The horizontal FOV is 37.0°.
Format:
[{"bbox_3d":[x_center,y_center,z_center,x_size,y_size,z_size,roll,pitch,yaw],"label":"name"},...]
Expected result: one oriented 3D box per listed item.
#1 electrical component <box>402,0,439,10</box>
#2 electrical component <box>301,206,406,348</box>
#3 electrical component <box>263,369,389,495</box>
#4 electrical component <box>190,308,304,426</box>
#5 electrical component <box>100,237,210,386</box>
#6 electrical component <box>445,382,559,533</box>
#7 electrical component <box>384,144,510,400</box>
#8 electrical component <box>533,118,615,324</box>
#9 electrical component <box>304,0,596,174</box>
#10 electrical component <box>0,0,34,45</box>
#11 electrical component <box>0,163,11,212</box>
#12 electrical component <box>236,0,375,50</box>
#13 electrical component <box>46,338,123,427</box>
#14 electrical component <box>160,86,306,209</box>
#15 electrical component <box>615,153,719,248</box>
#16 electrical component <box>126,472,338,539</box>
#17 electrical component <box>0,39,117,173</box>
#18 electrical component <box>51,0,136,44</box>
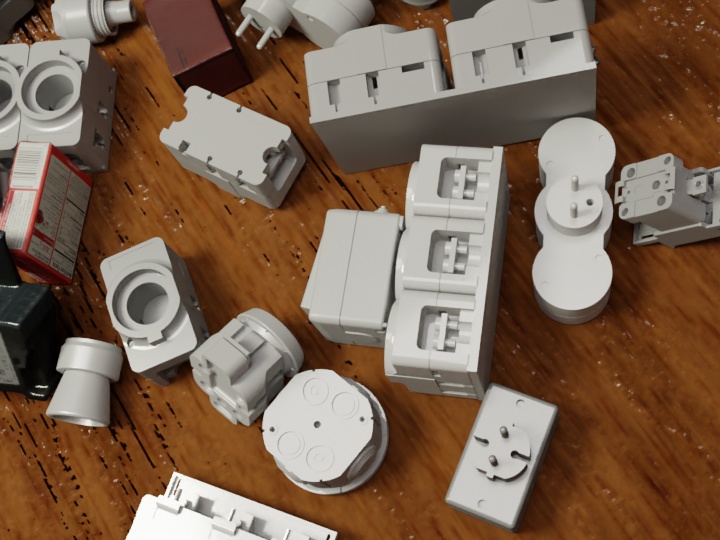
[{"bbox_3d":[0.045,-0.229,0.812,0.043,0.062,0.043,-3,71,10],"label":"electrical component"},{"bbox_3d":[0.000,0.000,0.744,0.061,0.061,0.096,5,73,13],"label":"electrical component"},{"bbox_3d":[-0.023,0.108,0.719,0.080,0.051,0.080,-3,71,10],"label":"electrical component"},{"bbox_3d":[-0.076,0.063,0.735,0.058,0.078,0.057,36,63,20],"label":"electrical component"},{"bbox_3d":[-0.145,0.029,0.766,0.050,0.055,0.089,-23,69,3],"label":"electrical component"},{"bbox_3d":[0.090,0.116,0.681,0.047,0.075,0.083,19,76,17],"label":"electrical component"},{"bbox_3d":[0.059,0.002,0.717,0.062,0.089,0.150,5,73,13],"label":"electrical component"},{"bbox_3d":[0.144,-0.039,0.723,0.052,0.073,0.138,2,72,12],"label":"electrical component"},{"bbox_3d":[0.065,-0.128,0.746,0.186,0.105,0.060,-10,75,9],"label":"electrical component"},{"bbox_3d":[-0.304,-0.264,0.892,0.186,0.060,0.105,-42,69,-5],"label":"electrical component"},{"bbox_3d":[-0.350,-0.028,0.799,0.186,0.105,0.060,-15,70,6],"label":"electrical component"},{"bbox_3d":[-0.065,-0.202,0.817,0.138,0.052,0.073,32,80,3],"label":"electrical component"},{"bbox_3d":[-0.195,0.080,0.765,0.045,0.045,0.055,4,73,12],"label":"electrical component"},{"bbox_3d":[-0.092,-0.088,0.795,0.089,0.055,0.050,26,78,18],"label":"electrical component"},{"bbox_3d":[0.207,-0.047,0.712,0.081,0.064,0.042,-16,61,51],"label":"electrical component"},{"bbox_3d":[-0.086,0.187,0.699,0.121,0.063,0.078,17,76,16],"label":"electrical component"},{"bbox_3d":[-0.276,-0.125,0.840,0.150,0.061,0.089,-2,72,10],"label":"electrical component"},{"bbox_3d":[-0.212,-0.204,0.864,0.062,0.043,0.043,-6,71,8],"label":"electrical component"}]
